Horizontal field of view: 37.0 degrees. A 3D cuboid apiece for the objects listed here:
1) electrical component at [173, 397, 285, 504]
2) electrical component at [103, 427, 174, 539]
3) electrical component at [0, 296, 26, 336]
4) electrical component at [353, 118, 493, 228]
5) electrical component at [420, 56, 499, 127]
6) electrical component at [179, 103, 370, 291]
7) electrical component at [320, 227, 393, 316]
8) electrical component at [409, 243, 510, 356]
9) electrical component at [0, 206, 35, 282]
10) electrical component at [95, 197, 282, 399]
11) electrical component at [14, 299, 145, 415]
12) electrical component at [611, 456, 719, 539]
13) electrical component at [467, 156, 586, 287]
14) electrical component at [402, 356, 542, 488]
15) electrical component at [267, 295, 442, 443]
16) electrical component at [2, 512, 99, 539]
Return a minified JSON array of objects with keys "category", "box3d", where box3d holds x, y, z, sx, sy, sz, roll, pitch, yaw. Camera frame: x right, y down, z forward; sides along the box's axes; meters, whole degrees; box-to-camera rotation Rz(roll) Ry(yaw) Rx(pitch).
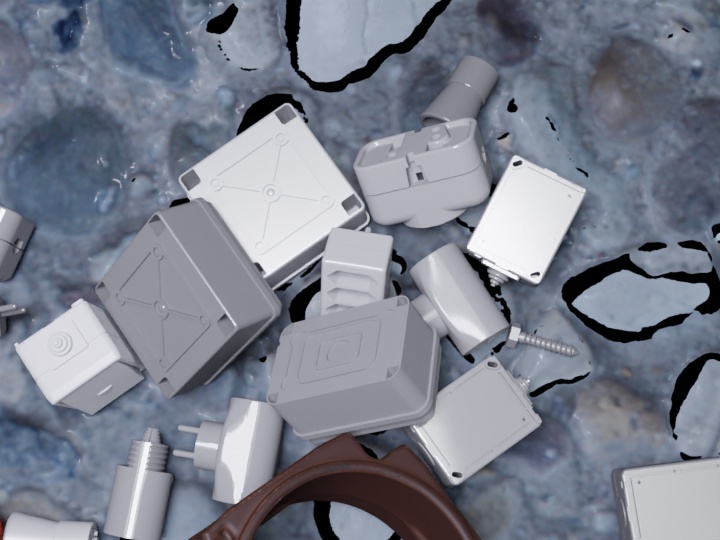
[{"category":"electrical component","box3d":[-0.101,0.135,0.812,0.079,0.043,0.077,9,80,5]},{"category":"electrical component","box3d":[-0.164,0.160,0.811,0.043,0.043,0.081,9,80,5]},{"category":"electrical component","box3d":[-0.299,0.036,0.831,0.077,0.065,0.047,-11,79,1]},{"category":"electrical component","box3d":[0.050,-0.071,0.822,0.095,0.053,0.059,-12,117,18]},{"category":"electrical component","box3d":[0.082,-0.137,0.855,0.044,0.044,0.065,29,77,8]},{"category":"electrical component","box3d":[-0.066,-0.054,0.839,0.109,0.056,0.108,-35,79,-4]},{"category":"electrical component","box3d":[0.000,0.000,0.820,0.047,0.083,0.075,9,45,5]},{"category":"electrical component","box3d":[0.061,0.032,0.822,0.079,0.043,0.077,-32,79,-3]},{"category":"electrical component","box3d":[-0.316,-0.029,0.850,0.095,0.053,0.059,21,81,7]},{"category":"electrical component","box3d":[-0.129,0.022,0.802,0.109,0.056,0.108,-44,77,37]},{"category":"electrical component","box3d":[-0.207,0.067,0.804,0.062,0.096,0.061,-35,80,-4]},{"category":"electrical component","box3d":[0.235,0.169,0.777,0.096,0.061,0.061,-7,79,2]},{"category":"electrical component","box3d":[0.124,-0.030,0.825,0.062,0.061,0.096,27,90,8]},{"category":"electrical component","box3d":[0.086,0.111,0.800,0.096,0.061,0.061,-34,80,-11]},{"category":"electrical component","box3d":[-0.002,0.074,0.780,0.113,0.057,0.078,-15,43,27]},{"category":"electrical component","box3d":[-0.230,0.206,0.808,0.065,0.044,0.044,3,79,-1]}]
